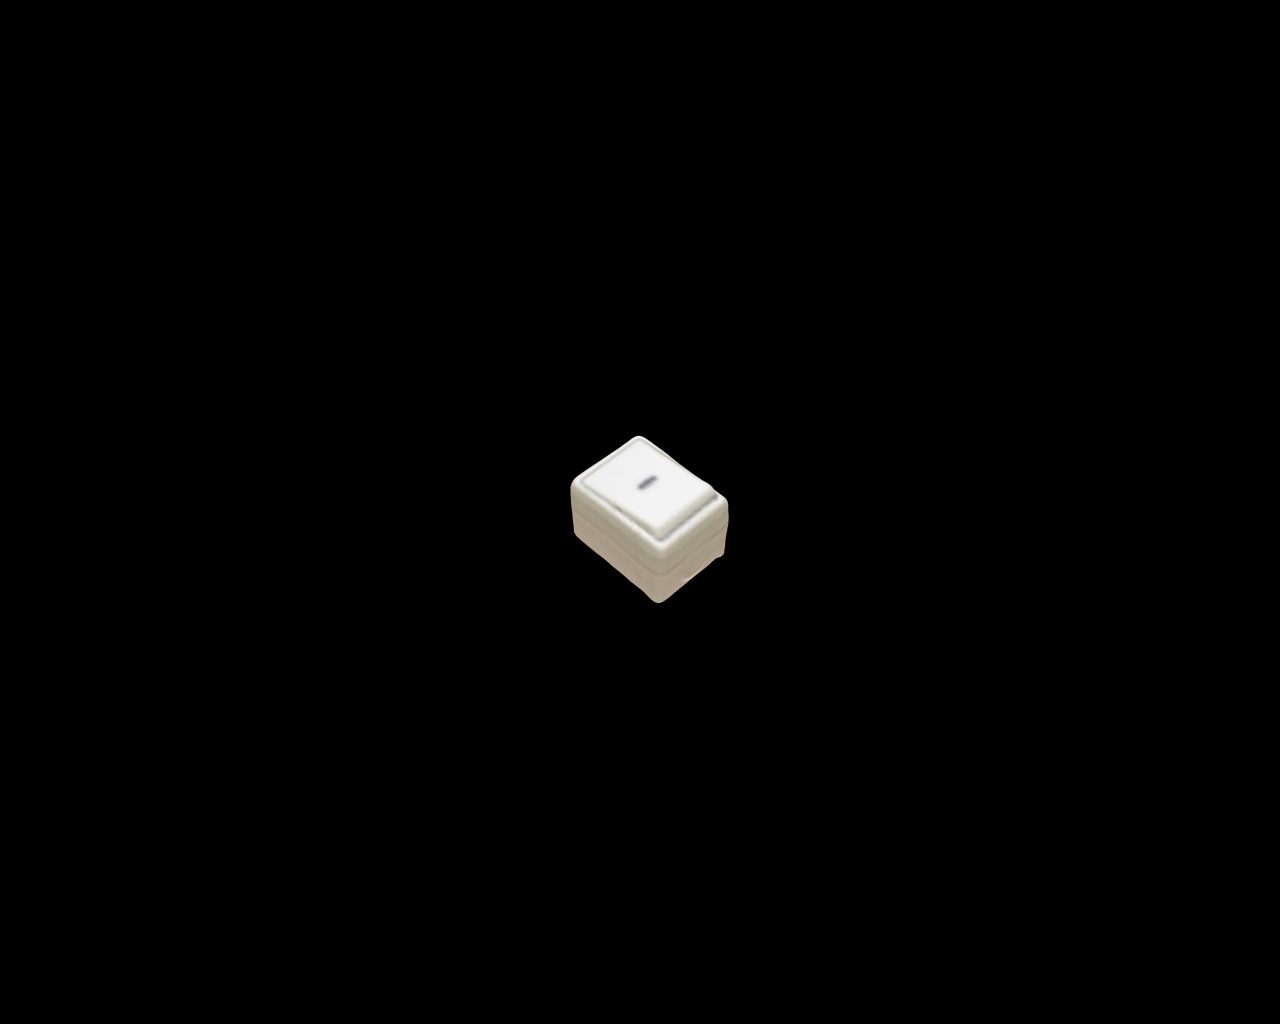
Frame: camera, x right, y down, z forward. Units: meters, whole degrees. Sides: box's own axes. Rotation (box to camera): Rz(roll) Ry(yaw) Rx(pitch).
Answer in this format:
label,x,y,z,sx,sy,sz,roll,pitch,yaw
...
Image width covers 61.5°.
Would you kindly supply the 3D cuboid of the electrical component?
label,x,y,z,sx,sy,sz,roll,pitch,yaw
electrical component,0.001,-0.003,0.650,0.062,0.061,0.096,-36,58,-27
